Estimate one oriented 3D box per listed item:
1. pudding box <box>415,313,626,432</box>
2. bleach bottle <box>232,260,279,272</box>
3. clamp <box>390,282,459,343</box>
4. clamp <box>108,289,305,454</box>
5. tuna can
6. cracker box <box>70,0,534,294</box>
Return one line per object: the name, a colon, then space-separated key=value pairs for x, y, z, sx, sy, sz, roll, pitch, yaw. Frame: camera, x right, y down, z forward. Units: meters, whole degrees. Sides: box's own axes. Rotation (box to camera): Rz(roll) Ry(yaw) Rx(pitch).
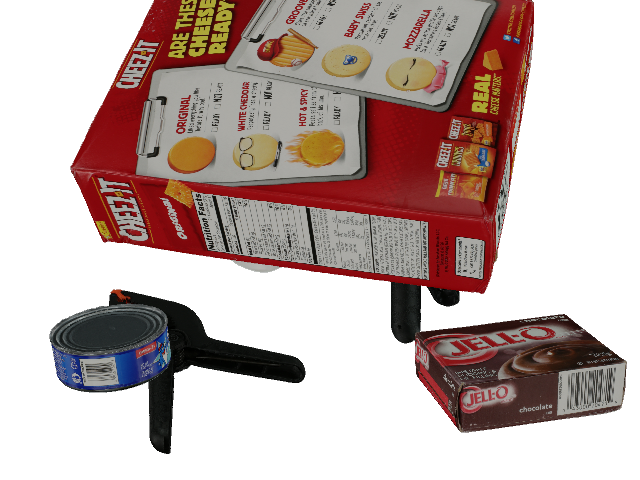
pudding box: x=0.127 y=0.084 z=0.695 sx=0.113 sy=0.039 sz=0.090 roll=-4 pitch=18 yaw=-12
bleach bottle: x=-0.051 y=-0.098 z=1.138 sx=0.068 sy=0.251 sz=0.102 roll=21 pitch=32 yaw=36
clamp: x=0.074 y=0.002 z=0.920 sx=0.039 sy=0.171 sz=0.120 roll=-13 pitch=16 yaw=24
clamp: x=-0.127 y=0.104 z=1.007 sx=0.164 sy=0.036 sz=0.210 roll=-18 pitch=40 yaw=-30
tuna can: x=-0.153 y=0.078 z=0.784 sx=0.086 sy=0.034 sz=0.086 roll=-4 pitch=19 yaw=1
cracker box: x=-0.001 y=-0.064 z=0.579 sx=0.214 sy=0.164 sz=0.072 roll=7 pitch=-38 yaw=13
